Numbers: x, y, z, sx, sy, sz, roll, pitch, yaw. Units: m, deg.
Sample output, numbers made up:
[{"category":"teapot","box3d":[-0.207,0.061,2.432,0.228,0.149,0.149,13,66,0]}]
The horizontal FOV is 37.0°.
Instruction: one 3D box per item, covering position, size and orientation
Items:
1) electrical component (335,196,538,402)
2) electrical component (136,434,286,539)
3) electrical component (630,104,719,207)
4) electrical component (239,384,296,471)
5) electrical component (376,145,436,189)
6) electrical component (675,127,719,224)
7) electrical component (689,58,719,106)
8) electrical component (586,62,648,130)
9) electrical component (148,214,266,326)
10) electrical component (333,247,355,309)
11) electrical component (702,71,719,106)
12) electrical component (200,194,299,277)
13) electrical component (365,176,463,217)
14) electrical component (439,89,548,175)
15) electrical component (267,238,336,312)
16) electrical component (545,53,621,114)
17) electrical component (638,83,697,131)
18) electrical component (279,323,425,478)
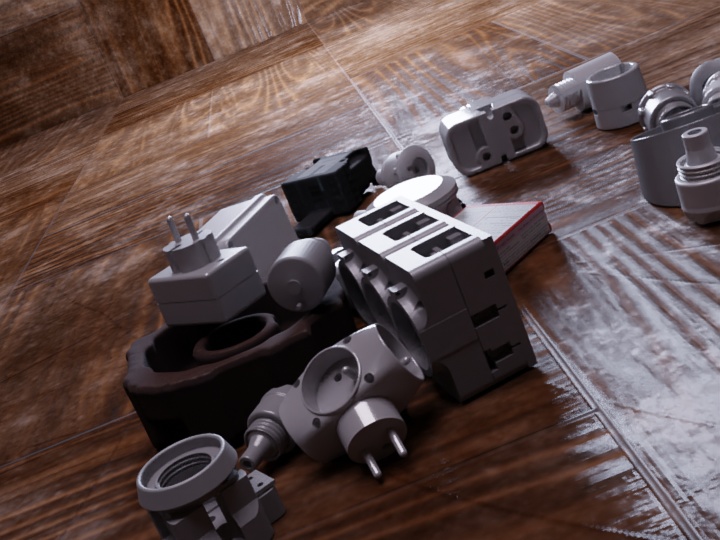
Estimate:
[{"category":"electrical component","box3d":[0.041,0.015,0.694,0.062,0.089,0.150,-27,20,-11]},{"category":"electrical component","box3d":[-0.086,0.127,0.586,0.078,0.057,0.058,-32,22,-26]},{"category":"electrical component","box3d":[0.256,-0.089,0.811,0.099,0.064,0.099,-20,6,2]},{"category":"electrical component","box3d":[-0.054,0.099,0.659,0.035,0.035,0.061,-10,26,32]},{"category":"electrical component","box3d":[0.041,-0.095,1.058,0.048,0.048,0.062,-35,16,-33]},{"category":"electrical component","box3d":[0.237,-0.066,0.737,0.043,0.062,0.043,-20,19,7]},{"category":"electrical component","box3d":[0.320,-0.165,0.938,0.048,0.048,0.062,-4,20,42]},{"category":"electrical component","box3d":[0.244,-0.165,1.013,0.055,0.047,0.055,-20,19,7]},{"category":"electrical component","box3d":[-0.117,-0.004,0.772,0.066,0.076,0.047,-5,23,40]},{"category":"electrical component","box3d":[0.000,0.000,0.848,0.077,0.043,0.079,-3,27,43]},{"category":"electrical component","box3d":[0.298,-0.131,0.871,0.048,0.048,0.062,-8,31,36]},{"category":"electrical component","box3d":[-0.101,-0.009,0.930,0.057,0.078,0.113,-15,20,28]},{"category":"electrical component","box3d":[0.049,-0.043,0.897,0.080,0.051,0.080,-20,20,7]},{"category":"electrical component","box3d":[0.129,-0.136,1.054,0.095,0.053,0.059,-21,19,3]},{"category":"electrical component","box3d":[-0.036,-0.002,0.735,0.040,0.040,0.078,-15,18,19]},{"category":"electrical component","box3d":[0.225,-0.185,1.091,0.081,0.043,0.043,-25,19,-6]},{"category":"electrical component","box3d":[0.262,-0.125,0.895,0.048,0.048,0.062,-20,27,7]},{"category":"electrical component","box3d":[0.002,0.083,0.614,0.077,0.044,0.079,-41,47,10]}]
